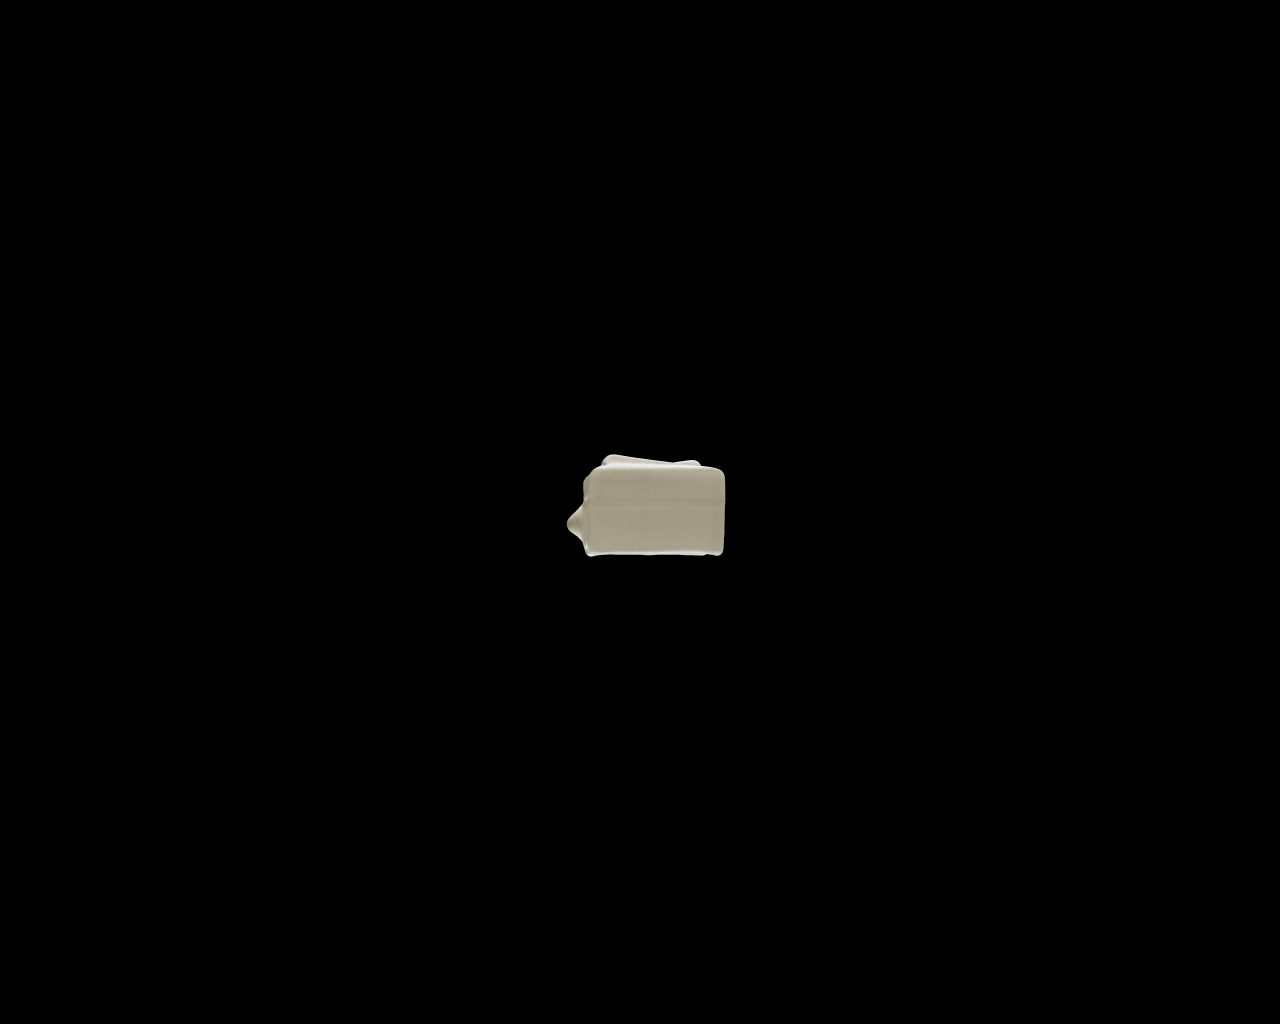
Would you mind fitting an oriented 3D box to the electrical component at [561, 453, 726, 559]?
[{"bbox_3d":[0.001,-0.003,0.650,0.096,0.061,0.061,0,-4,-7],"label":"electrical component"}]
